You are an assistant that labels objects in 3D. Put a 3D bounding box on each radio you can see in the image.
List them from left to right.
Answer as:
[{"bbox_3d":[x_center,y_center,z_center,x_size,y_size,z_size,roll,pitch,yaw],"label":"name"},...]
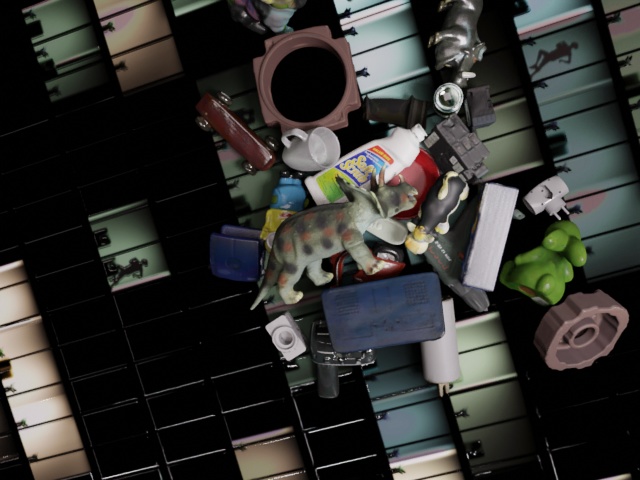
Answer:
[{"bbox_3d":[0.124,0.143,1.045,0.230,0.073,0.131,-11,79,7],"label":"radio"}]

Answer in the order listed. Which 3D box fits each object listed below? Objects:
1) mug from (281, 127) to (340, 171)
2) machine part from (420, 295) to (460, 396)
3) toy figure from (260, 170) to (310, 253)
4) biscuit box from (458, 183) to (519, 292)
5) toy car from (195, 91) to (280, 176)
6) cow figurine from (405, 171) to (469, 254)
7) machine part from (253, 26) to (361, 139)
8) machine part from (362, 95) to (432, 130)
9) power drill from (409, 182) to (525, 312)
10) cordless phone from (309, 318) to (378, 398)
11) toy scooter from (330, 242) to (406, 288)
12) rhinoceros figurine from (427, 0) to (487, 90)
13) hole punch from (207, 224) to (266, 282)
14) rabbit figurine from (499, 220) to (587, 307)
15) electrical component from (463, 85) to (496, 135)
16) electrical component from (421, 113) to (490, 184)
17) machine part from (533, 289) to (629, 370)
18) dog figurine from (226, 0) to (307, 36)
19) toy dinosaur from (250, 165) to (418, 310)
[{"bbox_3d":[-0.033,-0.178,1.067,0.109,0.107,0.081,25,70,-37],"label":"mug"},{"bbox_3d":[0.244,0.203,1.111,0.079,0.079,0.243,-6,95,7],"label":"machine part"},{"bbox_3d":[-0.068,-0.053,1.127,0.082,0.089,0.180,6,86,15],"label":"toy figure"},{"bbox_3d":[0.318,-0.005,1.021,0.063,0.059,0.202,13,97,8],"label":"biscuit box"},{"bbox_3d":[-0.175,-0.227,1.138,0.202,0.053,0.089,43,108,-2],"label":"toy car"},{"bbox_3d":[0.218,-0.049,1.021,0.068,0.098,0.167,31,92,15],"label":"cow figurine"},{"bbox_3d":[-0.026,-0.318,1.097,0.202,0.087,0.200,-10,94,9],"label":"machine part"},{"bbox_3d":[0.154,-0.259,1.105,0.139,0.039,0.084,12,101,4],"label":"machine part"},{"bbox_3d":[0.314,0.003,1.092,0.232,0.086,0.207,43,105,5],"label":"power drill"},{"bbox_3d":[0.051,0.258,1.148,0.147,0.089,0.184,-1,106,6],"label":"cordless phone"},{"bbox_3d":[0.080,0.059,1.121,0.184,0.075,0.135,16,97,8],"label":"toy scooter"},{"bbox_3d":[0.275,-0.396,1.067,0.112,0.073,0.190,7,94,-5],"label":"rhinoceros figurine"},{"bbox_3d":[-0.176,0.032,1.143,0.142,0.092,0.115,7,99,2],"label":"hole punch"},{"bbox_3d":[0.447,0.028,1.050,0.121,0.159,0.170,29,82,13],"label":"rabbit figurine"},{"bbox_3d":[0.318,-0.241,1.068,0.048,0.075,0.119,-12,89,8],"label":"electrical component"},{"bbox_3d":[0.269,-0.172,1.056,0.058,0.115,0.134,-37,90,-6],"label":"electrical component"},{"bbox_3d":[0.506,0.177,1.049,0.179,0.056,0.179,-9,124,-13],"label":"machine part"},{"bbox_3d":[-0.108,-0.477,1.028,0.192,0.219,0.108,20,93,4],"label":"dog figurine"},{"bbox_3d":[-0.006,-0.002,1.027,0.405,0.131,0.192,-22,93,17],"label":"toy dinosaur"}]
